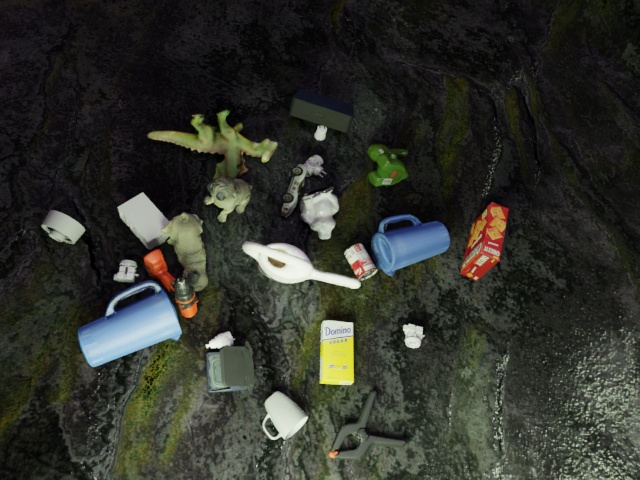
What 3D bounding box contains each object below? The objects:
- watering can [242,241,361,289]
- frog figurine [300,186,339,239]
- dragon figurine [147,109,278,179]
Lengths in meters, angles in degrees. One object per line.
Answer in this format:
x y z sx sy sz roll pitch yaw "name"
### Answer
-0.062 0.083 1.502 0.347 0.222 0.105 21 78 -3 "watering can"
0.005 -0.085 1.697 0.139 0.122 0.158 -25 105 -33 "frog figurine"
-0.347 -0.295 1.725 0.411 0.120 0.246 -15 73 -11 "dragon figurine"
